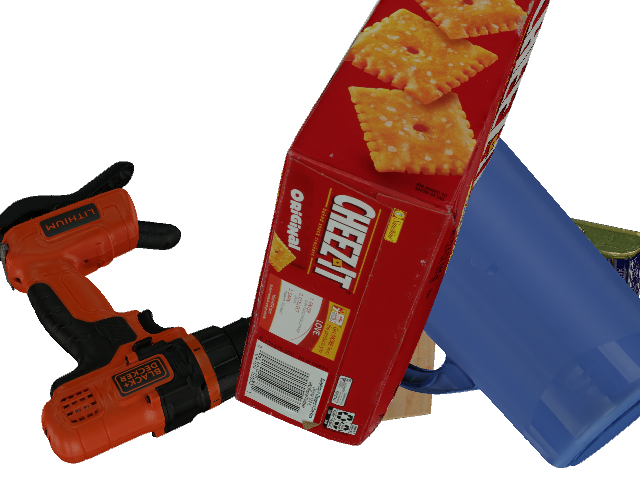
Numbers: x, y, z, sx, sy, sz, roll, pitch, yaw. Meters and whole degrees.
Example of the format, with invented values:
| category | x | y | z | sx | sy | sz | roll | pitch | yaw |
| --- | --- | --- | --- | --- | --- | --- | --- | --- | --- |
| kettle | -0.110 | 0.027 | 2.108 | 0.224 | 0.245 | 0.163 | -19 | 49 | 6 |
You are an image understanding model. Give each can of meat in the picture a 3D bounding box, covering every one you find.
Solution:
| category | x | y | z | sx | sy | sz | roll | pitch | yaw |
| --- | --- | --- | --- | --- | --- | --- | --- | --- | --- |
| can of meat | 0.231 | 0.032 | 0.941 | 0.102 | 0.084 | 0.057 | 14 | 27 | 35 |

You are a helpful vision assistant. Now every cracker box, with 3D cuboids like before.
| category | x | y | z | sx | sy | sz | roll | pitch | yaw |
| --- | --- | --- | --- | --- | --- | --- | --- | --- | --- |
| cracker box | 0.041 | -0.036 | 0.495 | 0.072 | 0.164 | 0.213 | 22 | 48 | 7 |

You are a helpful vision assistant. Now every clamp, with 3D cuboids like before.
| category | x | y | z | sx | sy | sz | roll | pitch | yaw |
| --- | --- | --- | --- | --- | --- | --- | --- | --- | --- |
| clamp | -0.224 | -0.024 | 0.969 | 0.171 | 0.039 | 0.120 | -8 | 37 | -22 |

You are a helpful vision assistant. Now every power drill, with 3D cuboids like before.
| category | x | y | z | sx | sy | sz | roll | pitch | yaw |
| --- | --- | --- | --- | --- | --- | --- | --- | --- | --- |
| power drill | -0.127 | 0.047 | 0.744 | 0.184 | 0.057 | 0.188 | -22 | 52 | -22 |

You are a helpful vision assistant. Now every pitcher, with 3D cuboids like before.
| category | x | y | z | sx | sy | sz | roll | pitch | yaw |
| --- | --- | --- | --- | --- | --- | --- | --- | --- | --- |
| pitcher | 0.107 | 0.030 | 0.695 | 0.144 | 0.243 | 0.149 | -26 | -25 | -31 |

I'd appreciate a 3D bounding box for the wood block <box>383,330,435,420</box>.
| category | x | y | z | sx | sy | sz | roll | pitch | yaw |
| --- | --- | --- | --- | --- | --- | --- | --- | --- | --- |
| wood block | 0.069 | 0.084 | 1.177 | 0.090 | 0.206 | 0.091 | -3 | 13 | -28 |
